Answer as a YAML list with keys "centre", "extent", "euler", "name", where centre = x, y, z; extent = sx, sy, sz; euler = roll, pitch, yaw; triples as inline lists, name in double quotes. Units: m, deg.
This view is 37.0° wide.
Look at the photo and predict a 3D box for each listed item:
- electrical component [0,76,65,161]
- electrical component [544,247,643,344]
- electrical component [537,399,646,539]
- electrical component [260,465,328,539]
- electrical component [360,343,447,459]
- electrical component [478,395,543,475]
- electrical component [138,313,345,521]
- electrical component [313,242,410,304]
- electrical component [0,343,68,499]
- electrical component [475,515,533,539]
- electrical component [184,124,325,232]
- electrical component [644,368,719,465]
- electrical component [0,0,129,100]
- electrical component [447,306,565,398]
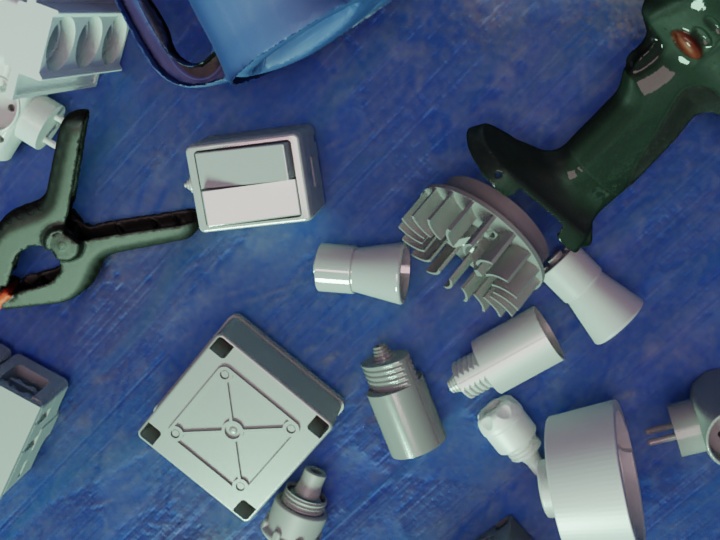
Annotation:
- centre: [-0.238, -0.112, 0.767]
  extent: [0.079, 0.044, 0.077]
  euler: [32, 107, -2]
  name: "electrical component"
- centre: [0.157, 0.013, 0.741]
  extent: [0.065, 0.044, 0.044]
  euler: [45, 106, 0]
  name: "electrical component"
- centre: [0.157, 0.147, 0.743]
  extent: [0.060, 0.108, 0.108]
  euler: [-12, 102, 18]
  name: "electrical component"
- centre: [-0.044, 0.179, 0.813]
  extent: [0.048, 0.048, 0.062]
  euler: [22, 100, 2]
  name: "electrical component"
- centre: [0.028, 0.091, 0.779]
  extent: [0.043, 0.043, 0.081]
  euler: [-19, 101, 13]
  name: "electrical component"
- centre: [0.114, 0.122, 0.779]
  extent: [0.035, 0.035, 0.061]
  euler: [-36, 99, 15]
  name: "electrical component"
- centre: [-0.087, 0.108, 0.794]
  extent: [0.109, 0.056, 0.108]
  euler: [40, 106, -3]
  name: "electrical component"
- centre: [0.000, 0.000, 0.762]
  extent: [0.065, 0.044, 0.044]
  euler: [4, 105, 12]
  name: "electrical component"
- centre: [-0.312, 0.094, 0.822]
  extent: [0.150, 0.061, 0.089]
  euler: [28, 107, 1]
  name: "electrical component"
- centre: [0.084, 0.246, 0.777]
  extent: [0.109, 0.108, 0.056]
  euler: [-41, 93, 16]
  name: "electrical component"
- centre: [-0.079, -0.063, 0.746]
  extent: [0.096, 0.061, 0.061]
  euler: [-6, 103, 10]
  name: "electrical component"
- centre: [0.234, 0.105, 0.733]
  extent: [0.079, 0.077, 0.043]
  euler: [-17, 102, 13]
  name: "electrical component"
- centre: [-0.204, -0.159, 0.709]
  extent: [0.063, 0.121, 0.078]
  euler: [21, 106, 6]
  name: "electrical component"
- centre: [0.098, 0.064, 0.761]
  extent: [0.081, 0.043, 0.043]
  euler: [-31, 98, 15]
  name: "electrical component"
